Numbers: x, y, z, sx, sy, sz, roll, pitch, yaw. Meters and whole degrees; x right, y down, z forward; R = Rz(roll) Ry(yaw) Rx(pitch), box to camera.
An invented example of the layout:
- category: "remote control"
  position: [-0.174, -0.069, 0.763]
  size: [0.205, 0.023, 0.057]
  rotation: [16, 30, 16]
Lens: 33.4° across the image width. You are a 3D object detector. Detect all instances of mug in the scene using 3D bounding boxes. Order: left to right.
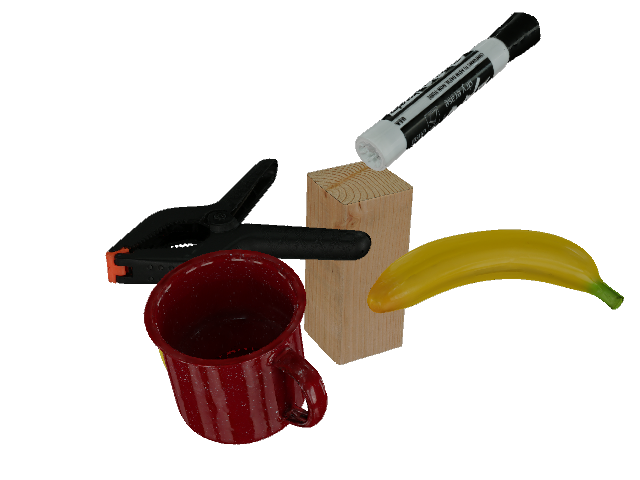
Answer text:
- category: "mug"
  position: [-0.042, 0.070, 0.626]
  size: [0.117, 0.081, 0.093]
  rotation: [26, 51, 31]

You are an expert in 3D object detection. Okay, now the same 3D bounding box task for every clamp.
- category: "clamp"
  position: [-0.084, -0.011, 0.904]
  size: [0.209, 0.036, 0.165]
  rotation: [-14, 35, -22]

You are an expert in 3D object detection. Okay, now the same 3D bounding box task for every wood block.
- category: "wood block"
  position: [0.040, 0.025, 1.217]
  size: [0.090, 0.206, 0.090]
  rotation: [-14, 32, -25]

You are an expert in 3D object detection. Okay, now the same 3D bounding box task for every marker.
- category: "marker"
  position: [0.063, -0.073, 0.504]
  size: [0.121, 0.020, 0.020]
  rotation: [-40, 20, -26]

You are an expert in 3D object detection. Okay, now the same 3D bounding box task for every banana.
- category: "banana"
  position: [0.123, 0.021, 0.780]
  size: [0.197, 0.037, 0.070]
  rotation: [-1, 35, -14]

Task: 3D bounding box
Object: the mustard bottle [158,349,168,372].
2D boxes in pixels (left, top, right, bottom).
- category: "mustard bottle"
  position: [-0.108, 0.057, 1.104]
  size: [0.058, 0.096, 0.191]
  rotation: [6, 30, 12]
